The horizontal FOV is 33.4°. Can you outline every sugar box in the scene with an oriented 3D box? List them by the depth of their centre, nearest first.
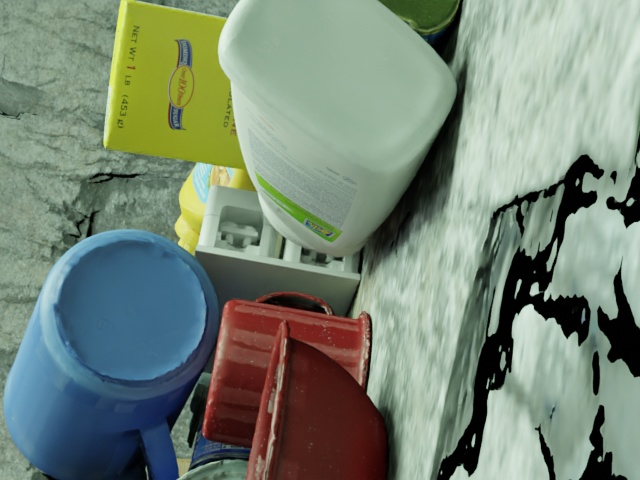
[{"bbox_3d":[-0.044,-0.091,0.679,0.048,0.176,0.093,-133,52,-72],"label":"sugar box"}]

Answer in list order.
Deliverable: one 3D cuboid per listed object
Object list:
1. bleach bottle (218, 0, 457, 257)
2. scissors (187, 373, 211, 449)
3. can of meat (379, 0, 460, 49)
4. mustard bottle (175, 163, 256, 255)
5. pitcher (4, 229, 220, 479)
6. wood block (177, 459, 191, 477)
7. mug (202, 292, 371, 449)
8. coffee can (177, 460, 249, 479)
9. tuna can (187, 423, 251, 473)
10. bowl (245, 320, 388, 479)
[{"bbox_3d":[-0.003,-0.046,0.558,0.068,0.102,0.251,-50,-3,-13],"label":"bleach bottle"},{"bbox_3d":[-0.098,0.143,0.857,0.201,0.016,0.096,-86,8,-66],"label":"scissors"},{"bbox_3d":[0.038,-0.132,0.528,0.084,0.057,0.102,127,153,-75],"label":"can of meat"},{"bbox_3d":[-0.054,-0.059,0.784,0.192,0.058,0.096,-56,29,21],"label":"mustard bottle"},{"bbox_3d":[-0.139,0.093,0.729,0.145,0.149,0.243,-69,8,-26],"label":"pitcher"},{"bbox_3d":[-0.112,0.309,0.988,0.090,0.090,0.206,145,128,-74],"label":"wood block"},{"bbox_3d":[-0.020,0.072,0.614,0.117,0.081,0.093,-85,6,-48],"label":"mug"},{"bbox_3d":[-0.055,0.201,0.626,0.140,0.102,0.102,107,172,-58],"label":"coffee can"},{"bbox_3d":[-0.041,0.144,0.689,0.086,0.086,0.033,106,175,-54],"label":"tuna can"},{"bbox_3d":[-0.006,0.120,0.487,0.162,0.055,0.162,-171,91,-86],"label":"bowl"}]
